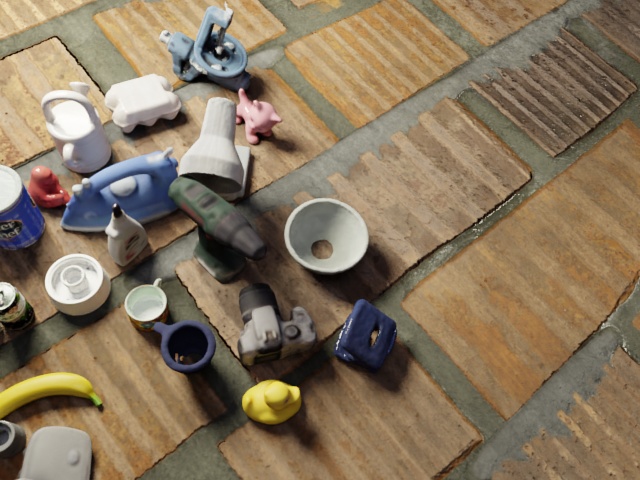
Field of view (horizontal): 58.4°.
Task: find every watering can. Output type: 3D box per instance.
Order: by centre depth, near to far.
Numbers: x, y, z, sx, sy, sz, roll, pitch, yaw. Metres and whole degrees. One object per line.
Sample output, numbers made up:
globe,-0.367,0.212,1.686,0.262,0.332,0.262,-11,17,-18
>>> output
watering can,-0.485,-0.233,1.131,0.101,0.194,0.172,-19,67,-17

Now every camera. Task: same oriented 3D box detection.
camera,-0.088,0.144,1.047,0.143,0.101,0.136,-11,65,-14

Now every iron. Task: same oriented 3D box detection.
iron,-0.386,-0.101,1.107,0.259,0.141,0.118,-23,68,-19

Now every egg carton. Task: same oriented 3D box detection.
egg carton,-0.386,-0.300,1.251,0.150,0.069,0.107,-24,68,-19

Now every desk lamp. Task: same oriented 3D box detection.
desk lamp,-0.200,-0.162,1.125,0.118,0.213,0.203,7,62,-4

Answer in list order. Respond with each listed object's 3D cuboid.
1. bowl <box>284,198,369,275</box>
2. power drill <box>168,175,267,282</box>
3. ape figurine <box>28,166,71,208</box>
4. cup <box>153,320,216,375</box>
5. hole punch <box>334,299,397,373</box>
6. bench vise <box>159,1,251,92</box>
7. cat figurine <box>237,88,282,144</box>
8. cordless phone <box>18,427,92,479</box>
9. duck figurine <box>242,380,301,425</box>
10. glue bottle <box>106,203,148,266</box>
bowl,0.011,0.004,1.149,0.167,0.075,0.167,4,62,-6
power drill,-0.183,-0.008,1.051,0.229,0.208,0.076,42,65,14
ape figurine,-0.534,-0.109,1.118,0.076,0.092,0.078,-3,63,-10
cup,-0.238,0.191,1.003,0.117,0.095,0.092,30,63,8
hole punch,0.090,0.177,1.061,0.101,0.091,0.109,23,62,4
bench vise,-0.253,-0.423,1.250,0.207,0.220,0.121,4,62,-6
cat figurine,-0.139,-0.276,1.248,0.067,0.118,0.127,-32,71,-22
cordless phone,-0.407,0.347,0.846,0.094,0.185,0.147,-1,63,-9
duck figurine,-0.081,0.274,0.989,0.104,0.086,0.077,-3,63,-10
glue bottle,-0.360,-0.018,1.050,0.037,0.173,0.078,31,63,8
